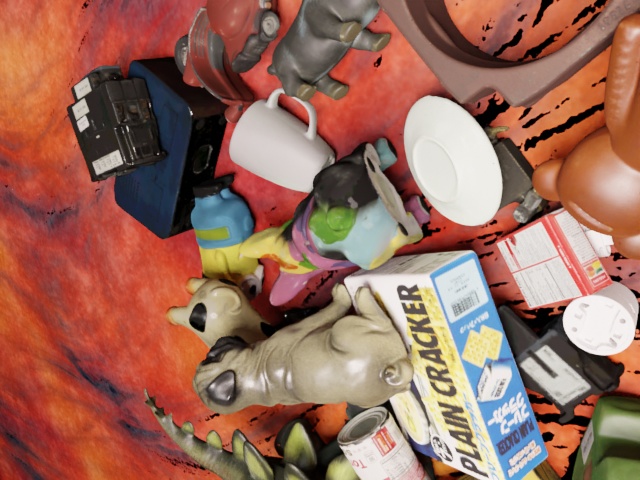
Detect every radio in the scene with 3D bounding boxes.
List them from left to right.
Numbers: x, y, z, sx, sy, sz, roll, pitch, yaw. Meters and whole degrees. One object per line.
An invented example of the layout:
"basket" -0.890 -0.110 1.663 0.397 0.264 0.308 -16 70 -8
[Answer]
"radio" -0.212 -0.121 0.749 0.131 0.073 0.229 36 128 20

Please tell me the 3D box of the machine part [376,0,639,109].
"machine part" 0.155 -0.223 0.414 0.201 0.087 0.201 54 129 7

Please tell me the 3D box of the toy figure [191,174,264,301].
"toy figure" -0.128 0.005 0.728 0.089 0.082 0.180 7 117 48

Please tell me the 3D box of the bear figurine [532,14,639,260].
"bear figurine" 0.236 -0.080 0.350 0.120 0.132 0.195 41 164 20

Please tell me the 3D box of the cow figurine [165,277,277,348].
"cow figurine" -0.082 0.126 0.663 0.127 0.085 0.194 -9 127 46

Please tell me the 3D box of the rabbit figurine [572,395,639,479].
"rabbit figurine" 0.313 0.241 0.457 0.170 0.121 0.158 13 113 18

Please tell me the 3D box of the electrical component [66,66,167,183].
"electrical component" -0.266 -0.151 0.692 0.115 0.058 0.134 -8 100 39

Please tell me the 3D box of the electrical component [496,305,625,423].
"electrical component" 0.218 0.108 0.519 0.119 0.048 0.074 43 128 17

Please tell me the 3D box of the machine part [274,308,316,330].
"machine part" -0.044 0.137 0.743 0.139 0.039 0.084 -25 99 39

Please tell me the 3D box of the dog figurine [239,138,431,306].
"dog figurine" -0.001 -0.002 0.569 0.219 0.191 0.108 -33 92 26

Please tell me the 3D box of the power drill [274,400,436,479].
"power drill" 0.033 0.247 0.706 0.207 0.086 0.232 -36 86 33

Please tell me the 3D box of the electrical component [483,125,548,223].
"electrical component" 0.163 -0.060 0.497 0.078 0.045 0.102 -32 86 39

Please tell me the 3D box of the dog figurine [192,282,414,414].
"dog figurine" -0.022 0.135 0.536 0.121 0.190 0.172 69 161 -5

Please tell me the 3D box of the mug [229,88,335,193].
"mug" -0.033 -0.111 0.616 0.107 0.081 0.109 33 117 10

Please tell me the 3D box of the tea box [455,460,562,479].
"tea box" 0.185 0.305 0.577 0.169 0.068 0.098 -39 81 21

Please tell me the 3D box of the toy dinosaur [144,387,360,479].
"toy dinosaur" -0.038 0.332 0.678 0.472 0.105 0.198 18 111 15

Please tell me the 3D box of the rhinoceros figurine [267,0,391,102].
"rhinoceros figurine" 0.013 -0.228 0.537 0.112 0.073 0.190 55 133 21

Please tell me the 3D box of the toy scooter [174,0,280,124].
"toy scooter" -0.099 -0.216 0.611 0.184 0.075 0.135 -39 69 42
